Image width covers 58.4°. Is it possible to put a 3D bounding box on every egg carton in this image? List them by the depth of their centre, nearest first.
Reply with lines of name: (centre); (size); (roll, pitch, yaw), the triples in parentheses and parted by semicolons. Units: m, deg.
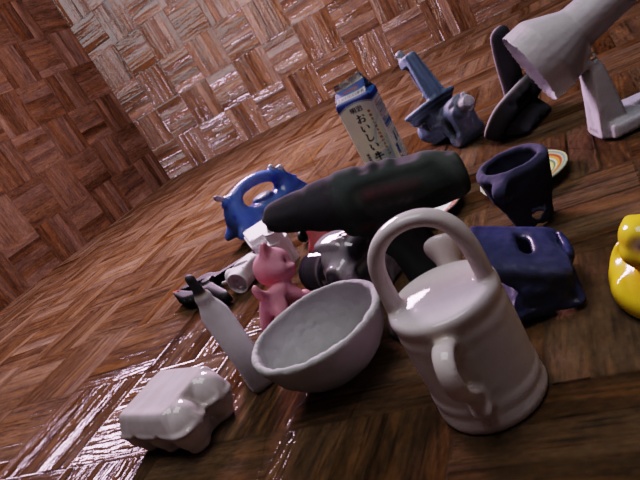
egg carton: (-0.181, 0.215, 0.724); (0.150, 0.069, 0.107); (-16, 23, 38)

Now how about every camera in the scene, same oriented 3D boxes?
camera: (0.037, 0.026, 0.832); (0.136, 0.101, 0.143); (-7, 29, 50)

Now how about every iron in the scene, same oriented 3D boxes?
iron: (-0.132, -0.105, 1.373); (0.259, 0.142, 0.118); (-41, 21, -28)

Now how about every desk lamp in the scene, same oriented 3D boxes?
desk lamp: (0.399, -0.259, 0.838); (0.203, 0.214, 0.118); (-26, 19, 14)

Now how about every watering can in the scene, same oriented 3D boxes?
watering can: (0.108, 0.057, 0.491); (0.101, 0.194, 0.172); (-30, 18, 2)

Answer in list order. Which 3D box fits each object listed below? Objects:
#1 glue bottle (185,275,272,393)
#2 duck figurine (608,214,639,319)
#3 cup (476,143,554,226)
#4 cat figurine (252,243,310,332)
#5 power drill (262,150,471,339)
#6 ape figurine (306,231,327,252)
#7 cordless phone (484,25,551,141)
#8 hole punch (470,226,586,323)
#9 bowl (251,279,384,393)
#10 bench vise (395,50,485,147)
glue bottle: (-0.121, 0.114, 0.730); (0.037, 0.173, 0.078); (-36, 19, -16)
duck figurine: (0.287, 0.015, 0.499); (0.077, 0.086, 0.104); (-29, 18, 5)
cup: (0.253, -0.056, 0.722); (0.091, 0.095, 0.118); (-15, 24, 40)
cat figurine: (-0.072, 0.063, 0.878); (0.067, 0.118, 0.128); (-22, 20, 24)
power drill: (0.076, 0.004, 0.655); (0.229, 0.209, 0.075); (-26, 19, 13)
ape figurine: (0.009, 0.003, 0.950); (0.077, 0.092, 0.076); (-16, 23, 37)
cordless phone: (0.339, -0.291, 1.063); (0.093, 0.185, 0.148); (-9, 28, 47)
hole punch: (0.209, 0.022, 0.593); (0.101, 0.091, 0.109); (-24, 20, 20)
bowl: (0.009, 0.122, 0.665); (0.167, 0.075, 0.167); (-27, 19, 10)
bench vise: (0.246, -0.306, 1.189); (0.122, 0.220, 0.206); (-41, 21, -30)
